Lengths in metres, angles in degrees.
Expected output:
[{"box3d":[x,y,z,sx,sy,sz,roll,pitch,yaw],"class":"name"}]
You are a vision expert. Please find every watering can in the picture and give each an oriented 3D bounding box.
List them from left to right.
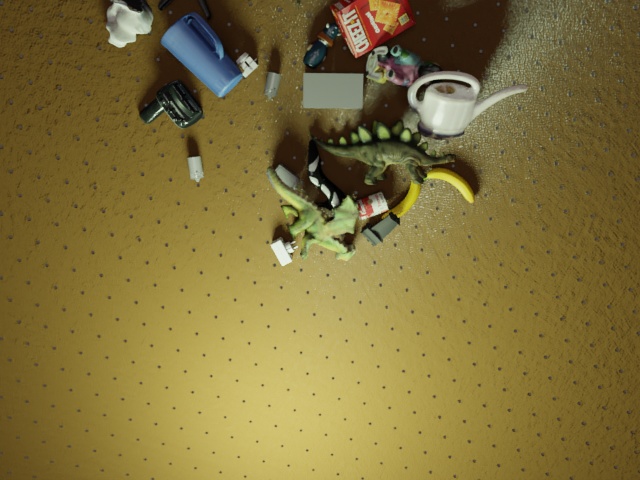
[{"box3d":[0.436,-0.408,1.582,0.348,0.106,0.219,6,-44,-1],"class":"watering can"}]

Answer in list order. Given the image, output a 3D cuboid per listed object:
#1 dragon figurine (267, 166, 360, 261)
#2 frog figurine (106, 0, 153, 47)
[{"box3d":[0.005,-0.083,1.654,0.242,0.402,0.125,-18,28,5],"class":"dragon figurine"},{"box3d":[-0.589,-0.671,1.590,0.137,0.126,0.156,16,-43,-11],"class":"frog figurine"}]
